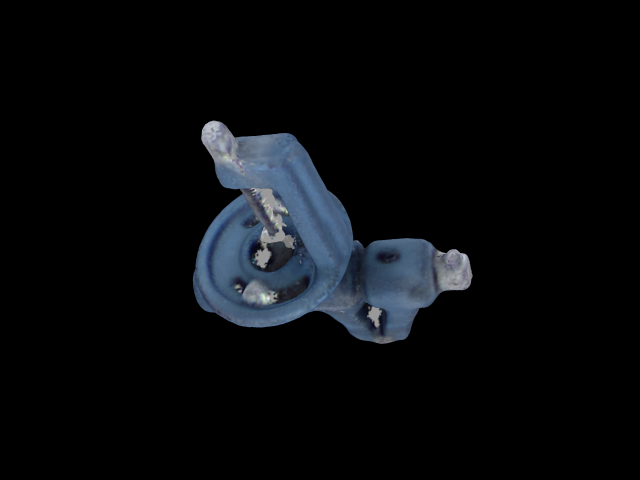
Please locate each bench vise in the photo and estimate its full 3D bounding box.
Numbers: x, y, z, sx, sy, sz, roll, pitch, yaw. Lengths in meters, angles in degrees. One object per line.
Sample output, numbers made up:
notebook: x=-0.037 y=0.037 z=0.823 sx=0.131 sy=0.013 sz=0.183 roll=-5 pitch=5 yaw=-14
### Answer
bench vise: x=0.001 y=-0.009 z=0.406 sx=0.207 sy=0.220 sz=0.121 roll=-10 pitch=59 yaw=-6
